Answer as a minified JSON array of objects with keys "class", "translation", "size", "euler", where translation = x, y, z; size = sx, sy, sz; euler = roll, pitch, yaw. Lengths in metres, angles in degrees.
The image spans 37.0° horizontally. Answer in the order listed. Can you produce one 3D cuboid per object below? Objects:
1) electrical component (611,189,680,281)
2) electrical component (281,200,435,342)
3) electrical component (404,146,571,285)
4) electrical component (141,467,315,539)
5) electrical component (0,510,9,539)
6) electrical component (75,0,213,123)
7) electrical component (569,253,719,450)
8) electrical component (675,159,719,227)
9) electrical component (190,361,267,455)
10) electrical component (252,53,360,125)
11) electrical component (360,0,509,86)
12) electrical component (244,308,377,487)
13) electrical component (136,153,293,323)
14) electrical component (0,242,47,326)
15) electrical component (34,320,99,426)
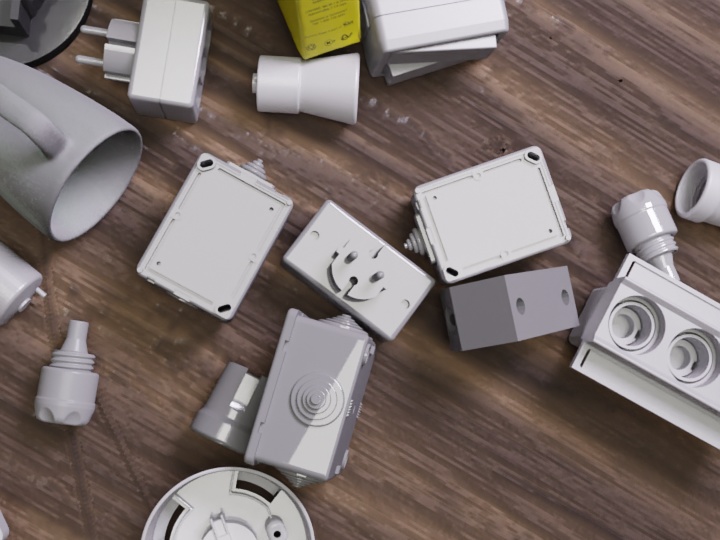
[{"class":"electrical component","translation":[0.186,-0.019,0.684],"size":[0.035,0.035,0.061],"euler":[-18,75,-8]},{"class":"electrical component","translation":[0.000,0.000,0.644],"size":[0.083,0.076,0.047],"euler":[37,82,-2]},{"class":"electrical component","translation":[0.073,-0.030,0.666],"size":[0.096,0.061,0.061],"euler":[-19,88,0]},{"class":"electrical component","translation":[-0.077,0.162,0.628],"size":[0.099,0.064,0.099],"euler":[1,85,-7]},{"class":"electrical component","translation":[-0.238,0.156,0.614],"size":[0.078,0.057,0.058],"euler":[-25,89,-8]},{"class":"electrical component","translation":[-0.133,-0.131,0.654],"size":[0.077,0.047,0.065],"euler":[9,85,-5]},{"class":"electrical component","translation":[0.197,0.055,0.669],"size":[0.121,0.063,0.078],"euler":[29,83,-3]},{"class":"electrical component","translation":[0.234,-0.046,0.694],"size":[0.046,0.040,0.040],"euler":[18,84,-11]},{"class":"electrical component","translation":[-0.075,0.083,0.648],"size":[0.040,0.040,0.046],"euler":[27,77,-4]},{"class":"electrical component","translation":[-0.034,-0.114,0.668],"size":[0.065,0.044,0.044],"euler":[3,85,-1]},{"class":"electrical component","translation":[0.050,-0.157,0.670],"size":[0.096,0.062,0.061],"euler":[-12,87,-7]},{"class":"electrical component","translation":[-0.025,0.074,0.625],"size":[0.048,0.099,0.099],"euler":[16,84,6]},{"class":"electrical component","translation":[-0.083,-0.023,0.644],"size":[0.062,0.061,0.096],"euler":[29,83,-4]},{"class":"electrical component","translation":[-0.225,-0.001,0.636],"size":[0.078,0.040,0.040],"euler":[40,82,-2]},{"class":"electrical component","translation":[-0.173,0.061,0.641],"size":[0.035,0.035,0.061],"euler":[9,82,-6]}]
